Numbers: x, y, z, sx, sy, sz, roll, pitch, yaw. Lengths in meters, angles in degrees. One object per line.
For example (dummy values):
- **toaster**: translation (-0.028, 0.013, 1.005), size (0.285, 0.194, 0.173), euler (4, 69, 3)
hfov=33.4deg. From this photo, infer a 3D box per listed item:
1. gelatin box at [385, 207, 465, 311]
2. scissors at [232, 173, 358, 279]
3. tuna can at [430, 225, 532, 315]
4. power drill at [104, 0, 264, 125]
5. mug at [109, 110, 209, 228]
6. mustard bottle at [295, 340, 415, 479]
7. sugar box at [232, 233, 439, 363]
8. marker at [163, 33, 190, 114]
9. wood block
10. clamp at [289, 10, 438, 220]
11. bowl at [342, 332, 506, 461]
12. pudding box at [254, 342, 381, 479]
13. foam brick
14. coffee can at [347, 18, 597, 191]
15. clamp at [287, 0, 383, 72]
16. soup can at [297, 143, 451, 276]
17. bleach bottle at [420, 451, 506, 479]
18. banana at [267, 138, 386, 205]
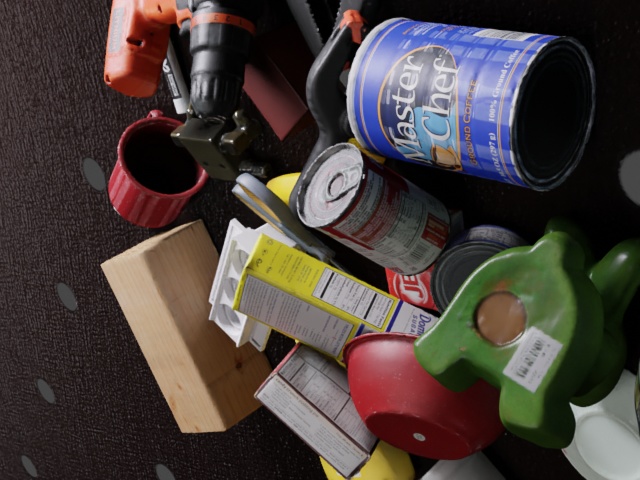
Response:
- **gelatin box**: translation (0.087, 0.014, 0.891), size (0.073, 0.030, 0.089), euler (13, 123, 43)
- **scissors**: translation (-0.006, 0.001, 0.957), size (0.202, 0.016, 0.096), euler (37, 170, 21)
- **tuna can**: translation (0.131, 0.032, 0.828), size (0.086, 0.033, 0.086), euler (10, 120, 17)
- **power drill**: translation (-0.117, -0.176, 0.914), size (0.188, 0.057, 0.184), euler (-7, 72, 51)
- **mug**: translation (-0.167, -0.074, 1.077), size (0.082, 0.093, 0.117), euler (130, 136, -56)
- **mustard bottle**: translation (0.021, 0.155, 1.035), size (0.096, 0.058, 0.191), euler (-7, 109, 47)
- **sugar box**: translation (0.014, 0.065, 0.933), size (0.176, 0.048, 0.093), euler (24, 152, 1)
- **marker**: translation (-0.147, -0.182, 1.029), size (0.020, 0.020, 0.121), euler (3, 116, 47)
- **wood block**: translation (-0.137, 0.094, 1.142), size (0.090, 0.090, 0.206), euler (-14, 103, 51)
- **clamp**: translation (0.040, -0.091, 0.829), size (0.039, 0.120, 0.171), euler (-110, 21, -56)
- **bowl**: translation (0.088, 0.140, 0.892), size (0.162, 0.055, 0.162), euler (16, 152, 9)
- **pudding box**: translation (0.006, 0.147, 0.949), size (0.113, 0.090, 0.039), euler (40, 115, 4)
- **foam brick**: translation (-0.026, -0.135, 0.901), size (0.078, 0.051, 0.053), euler (54, 141, 6)
- **coffee can**: translation (0.104, -0.097, 0.741), size (0.141, 0.102, 0.103), euler (17, 126, 41)
- **clamp**: translation (-0.001, -0.233, 0.819), size (0.165, 0.036, 0.210), euler (26, 128, 37)
- **soup can**: translation (0.042, -0.021, 0.806), size (0.102, 0.068, 0.069), euler (28, 159, -35)
- **bleach bottle**: translation (0.187, 0.295, 0.943), size (0.251, 0.068, 0.103), euler (46, 143, 13)
- **banana**: translation (0.013, -0.066, 0.920), size (0.198, 0.037, 0.069), euler (-44, 60, 50)
